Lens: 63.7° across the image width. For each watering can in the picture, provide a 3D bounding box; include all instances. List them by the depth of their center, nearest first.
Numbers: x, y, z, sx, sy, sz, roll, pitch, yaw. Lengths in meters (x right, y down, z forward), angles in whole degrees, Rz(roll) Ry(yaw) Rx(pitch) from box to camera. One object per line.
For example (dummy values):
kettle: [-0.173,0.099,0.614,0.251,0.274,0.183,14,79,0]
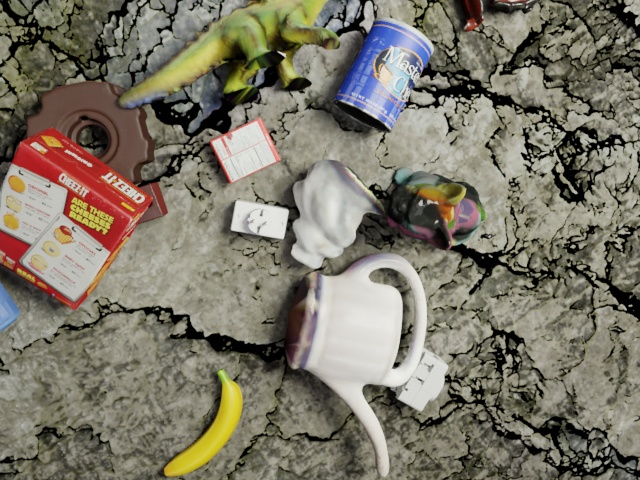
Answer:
watering can: [0.051,0.185,0.810,0.224,0.103,0.349,12,84,-8]

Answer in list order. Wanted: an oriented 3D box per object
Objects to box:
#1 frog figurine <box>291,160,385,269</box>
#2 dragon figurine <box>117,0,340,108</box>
frog figurine: [0.002,-0.040,0.790,0.159,0.121,0.139,-42,67,7]
dragon figurine: [-0.113,-0.343,0.766,0.411,0.121,0.245,-13,80,-9]
